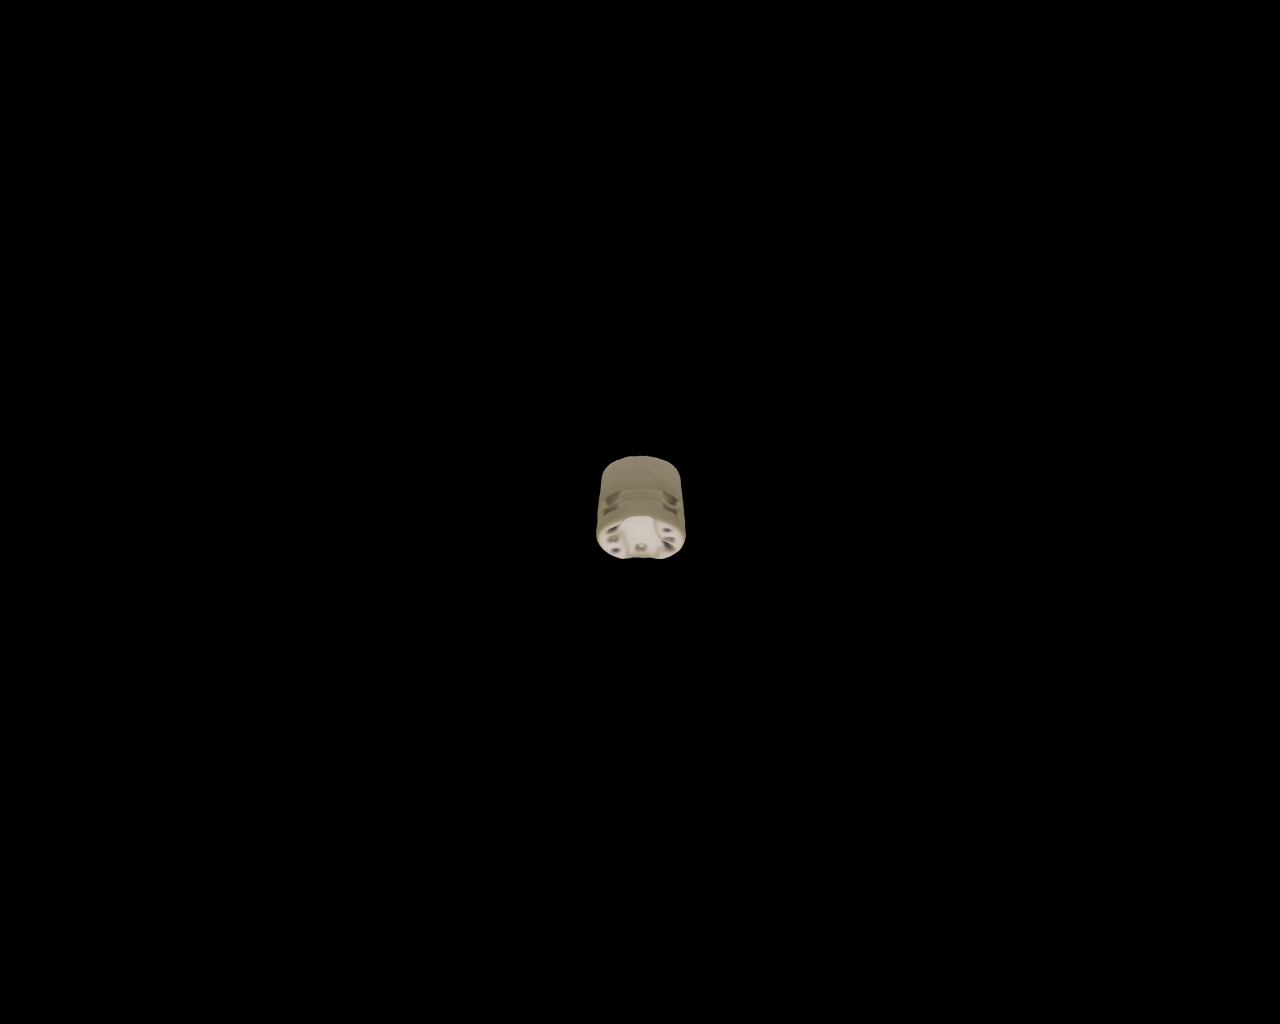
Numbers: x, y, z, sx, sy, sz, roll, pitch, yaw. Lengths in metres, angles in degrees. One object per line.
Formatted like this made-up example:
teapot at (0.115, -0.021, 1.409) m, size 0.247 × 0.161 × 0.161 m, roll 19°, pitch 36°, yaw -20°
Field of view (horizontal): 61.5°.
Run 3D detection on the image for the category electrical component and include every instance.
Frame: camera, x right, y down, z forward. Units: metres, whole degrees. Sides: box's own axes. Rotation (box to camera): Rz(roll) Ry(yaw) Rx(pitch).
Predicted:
electrical component at (0.001, -0.003, 0.650) m, size 0.055 × 0.047 × 0.055 m, roll 0°, pitch -30°, yaw 0°
